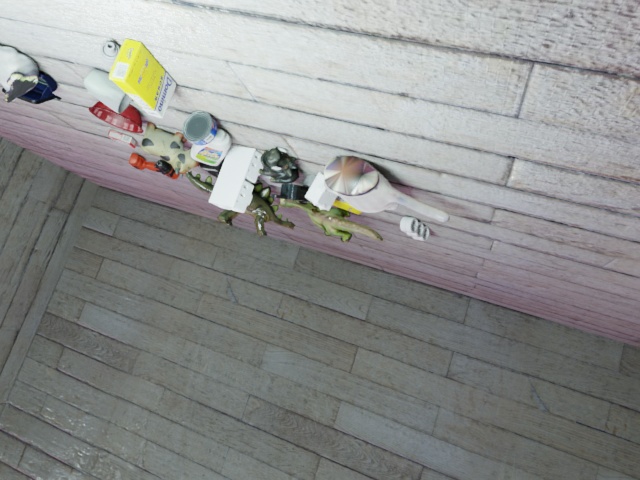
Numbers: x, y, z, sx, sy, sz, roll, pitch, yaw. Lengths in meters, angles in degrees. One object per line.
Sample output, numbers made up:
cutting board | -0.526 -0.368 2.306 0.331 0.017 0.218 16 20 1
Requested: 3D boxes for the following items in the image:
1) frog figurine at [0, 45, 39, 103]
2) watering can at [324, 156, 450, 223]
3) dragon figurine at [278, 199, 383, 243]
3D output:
frog figurine | -0.833 -0.468 1.365 0.124 0.159 0.135 -36 0 -27
watering can | 0.149 -0.124 1.325 0.349 0.105 0.222 15 -10 31
dragon figurine | 0.005 -0.088 1.746 0.241 0.122 0.413 23 -3 -43
